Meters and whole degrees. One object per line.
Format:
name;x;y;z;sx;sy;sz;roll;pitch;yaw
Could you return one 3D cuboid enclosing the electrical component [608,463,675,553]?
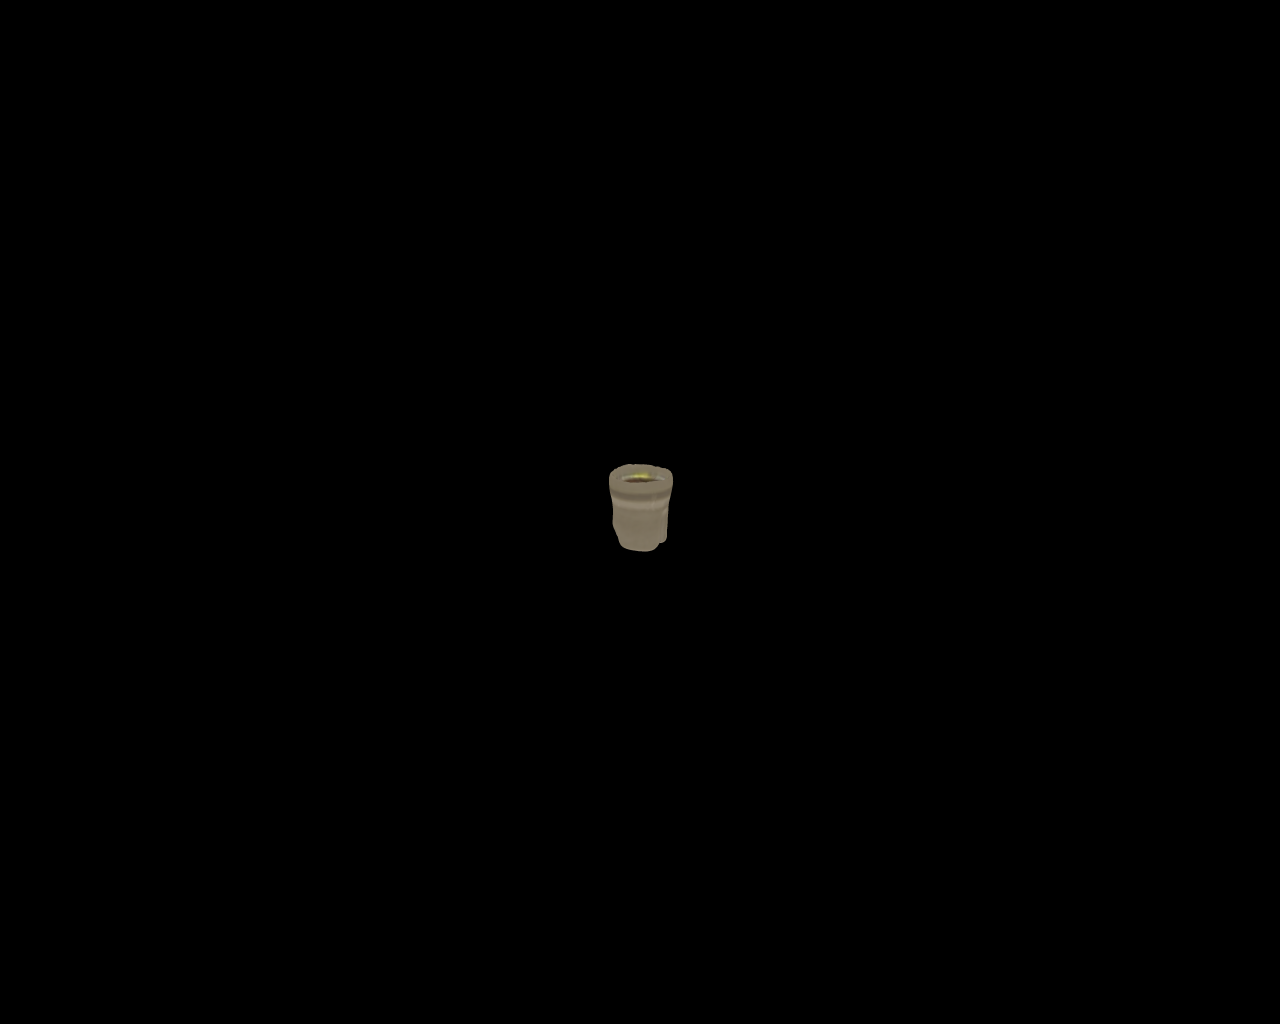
electrical component;0.001;-0.003;0.650;0.040;0.046;0.040;0;18;0
